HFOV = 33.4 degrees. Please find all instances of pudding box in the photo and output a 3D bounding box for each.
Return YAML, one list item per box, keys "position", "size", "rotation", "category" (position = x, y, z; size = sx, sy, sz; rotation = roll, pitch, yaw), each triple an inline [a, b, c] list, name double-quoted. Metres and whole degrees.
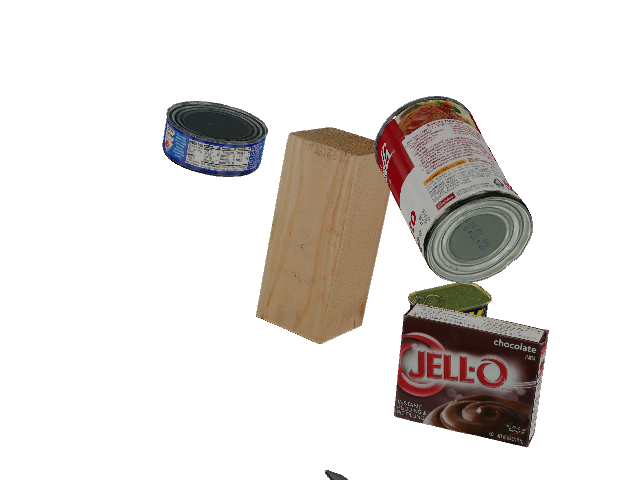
- position: [0.118, 0.105, 0.846]
  size: [0.114, 0.090, 0.039]
  rotation: [10, 21, 17]
  category: "pudding box"

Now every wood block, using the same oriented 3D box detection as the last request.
- position: [0.006, -0.008, 1.143]
  size: [0.090, 0.206, 0.090]
  rotation: [21, 20, 28]
  category: "wood block"

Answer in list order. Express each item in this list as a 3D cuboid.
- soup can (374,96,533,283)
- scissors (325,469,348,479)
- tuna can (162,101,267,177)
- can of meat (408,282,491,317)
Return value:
- position: [0.079, -0.032, 0.647]
  size: [0.068, 0.069, 0.102]
  rotation: [0, 40, -18]
  category: "soup can"
- position: [0.084, 0.162, 0.516]
  size: [0.096, 0.016, 0.202]
  rotation: [-2, 23, -24]
  category: "scissors"
- position: [-0.089, -0.086, 0.899]
  size: [0.086, 0.034, 0.086]
  rotation: [11, 26, -6]
  category: "tuna can"
- position: [0.156, 0.106, 1.322]
  size: [0.101, 0.084, 0.057]
  rotation: [-11, 30, -25]
  category: "can of meat"
